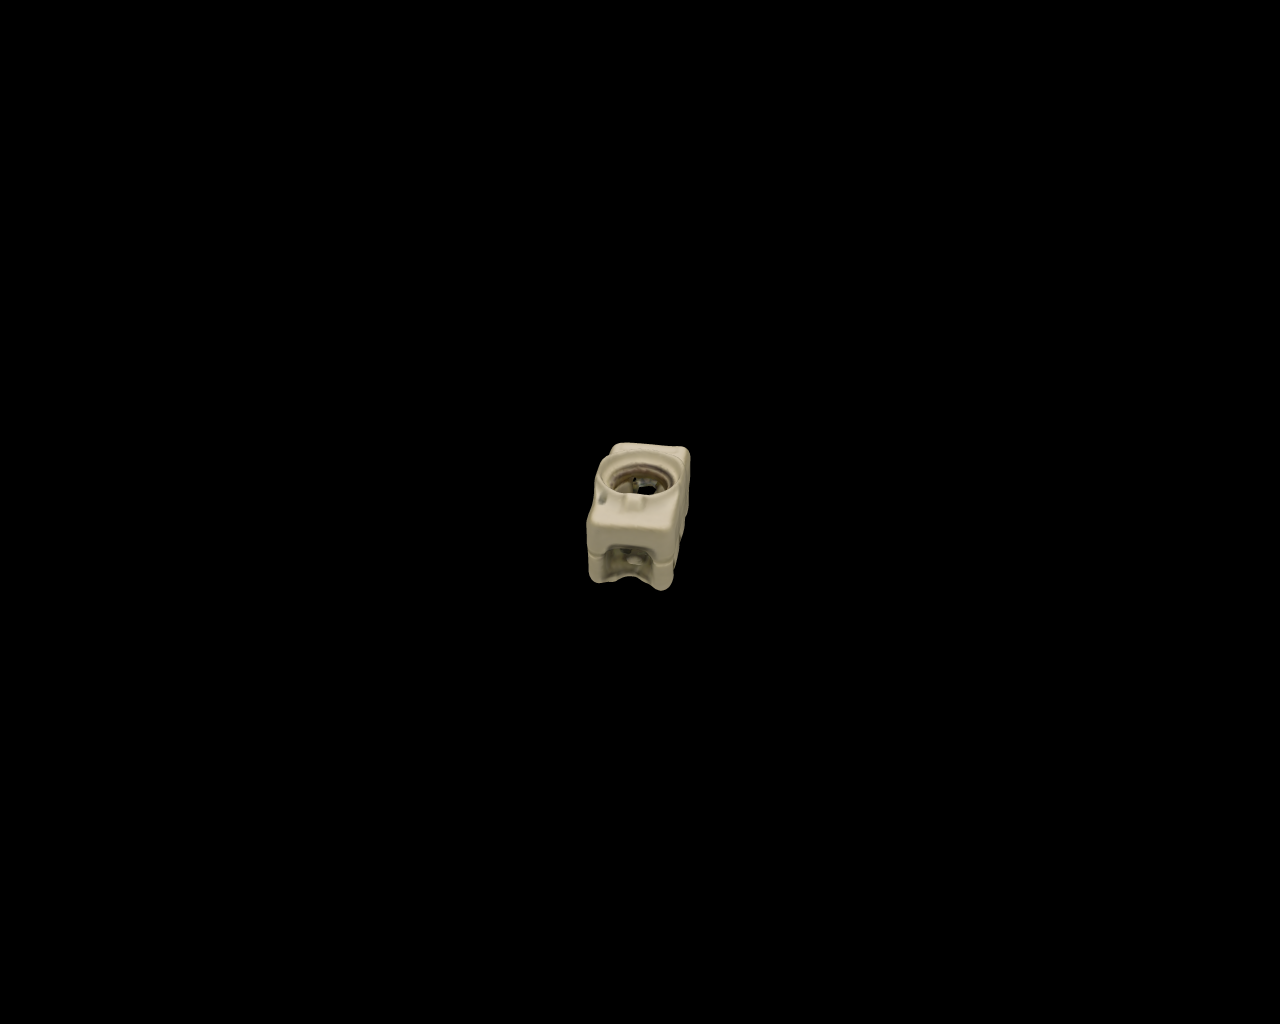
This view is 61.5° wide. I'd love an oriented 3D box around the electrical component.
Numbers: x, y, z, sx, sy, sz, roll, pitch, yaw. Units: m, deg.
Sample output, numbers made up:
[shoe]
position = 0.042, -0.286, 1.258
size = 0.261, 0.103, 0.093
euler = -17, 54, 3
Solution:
[electrical component]
position = 0.001, -0.003, 0.650
size = 0.050, 0.055, 0.090
euler = 6, 37, 8
